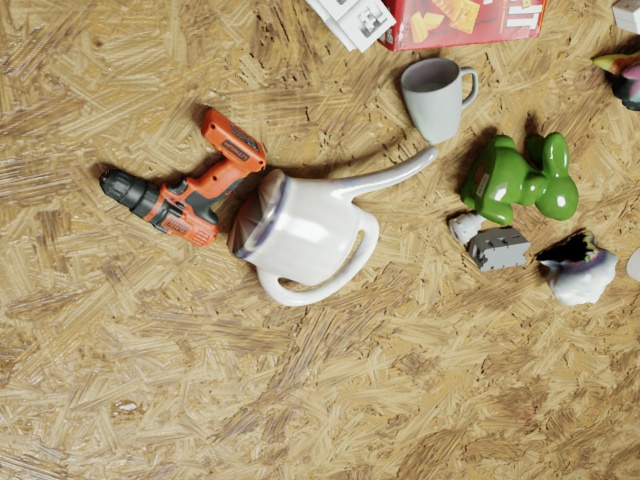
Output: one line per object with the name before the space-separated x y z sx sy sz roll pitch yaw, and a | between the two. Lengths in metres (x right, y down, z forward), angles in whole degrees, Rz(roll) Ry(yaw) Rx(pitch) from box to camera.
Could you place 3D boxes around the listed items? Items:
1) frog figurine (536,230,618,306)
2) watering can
frog figurine | 0.510 0.077 0.989 0.138 0.123 0.157 -40 114 -11
watering can | 0.002 -0.039 0.772 0.223 0.106 0.343 24 115 -27
